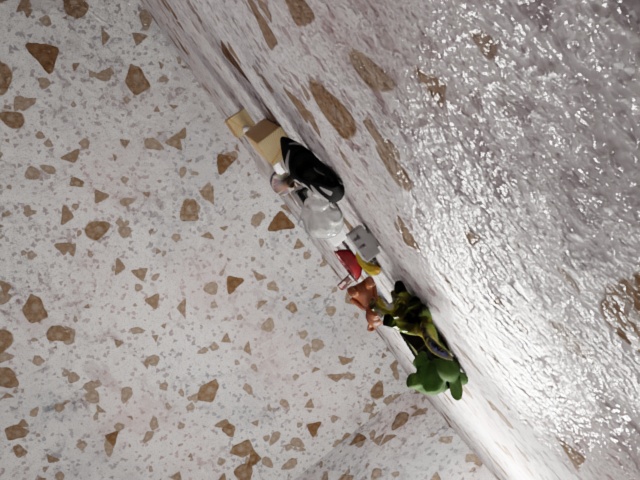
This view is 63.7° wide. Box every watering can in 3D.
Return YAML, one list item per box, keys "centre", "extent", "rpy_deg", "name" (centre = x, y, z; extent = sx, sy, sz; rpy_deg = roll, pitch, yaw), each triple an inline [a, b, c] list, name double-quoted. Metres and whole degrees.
- centre: [-0.214, -0.315, 2.136]
  extent: [0.228, 0.104, 0.341]
  rpy_deg: [50, 176, 30]
  name: "watering can"

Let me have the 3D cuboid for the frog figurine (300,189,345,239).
- centre: [0.005, -0.081, 1.602]
  extent: [0.138, 0.125, 0.156]
  rpy_deg: [16, 149, 21]
  name: "frog figurine"

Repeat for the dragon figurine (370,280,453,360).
- centre: [0.284, 0.238, 1.403]
  extent: [0.240, 0.121, 0.417]
  rpy_deg: [35, -171, -35]
  name: "dragon figurine"
